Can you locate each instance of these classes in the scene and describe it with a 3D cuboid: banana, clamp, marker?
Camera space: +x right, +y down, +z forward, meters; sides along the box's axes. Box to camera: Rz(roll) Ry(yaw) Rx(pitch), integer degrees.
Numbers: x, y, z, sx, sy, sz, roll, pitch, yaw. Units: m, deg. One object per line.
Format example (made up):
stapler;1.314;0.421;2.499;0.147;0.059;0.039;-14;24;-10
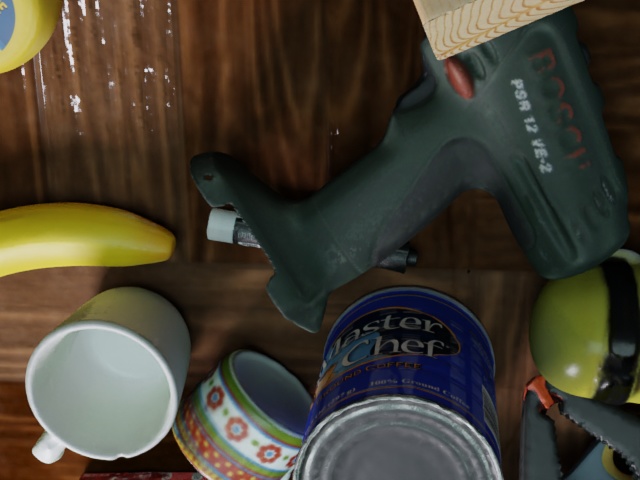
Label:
banana;-0.184;0.014;0.633;0.198;0.037;0.069;-22;123;15
clamp;0.183;0.162;0.581;0.164;0.036;0.210;-25;79;2
marker;-0.004;0.001;0.611;0.121;0.020;0.020;10;110;4

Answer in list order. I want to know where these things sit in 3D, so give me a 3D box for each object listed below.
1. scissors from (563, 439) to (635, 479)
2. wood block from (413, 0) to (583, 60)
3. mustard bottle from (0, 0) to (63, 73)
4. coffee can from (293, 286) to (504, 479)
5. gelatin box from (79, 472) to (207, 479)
scissors;0.129;0.136;0.616;0.201;0.016;0.096;14;78;-1
wood block;0.053;-0.197;0.462;0.091;0.090;0.206;-22;86;9
mustard bottle;-0.196;-0.127;0.571;0.192;0.058;0.096;-35;97;17
coffee can;0.045;0.097;0.574;0.103;0.140;0.103;2;110;6
gelatin box;-0.115;0.173;0.657;0.089;0.073;0.030;-2;108;8
